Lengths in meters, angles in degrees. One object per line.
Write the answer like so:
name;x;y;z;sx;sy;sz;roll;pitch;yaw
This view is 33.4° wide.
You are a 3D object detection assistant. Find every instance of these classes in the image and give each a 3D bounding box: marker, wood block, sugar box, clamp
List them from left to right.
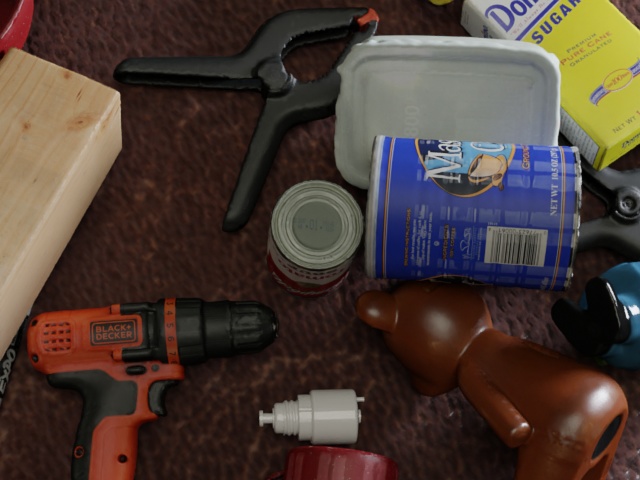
marker;-0.238;0.097;0.790;0.020;0.020;0.121;14;76;0
wood block;-0.228;-0.022;0.764;0.090;0.091;0.206;23;65;2
clamp;-0.036;-0.113;0.846;0.210;0.036;0.164;-27;80;-10
sugar box;0.201;-0.148;0.849;0.093;0.048;0.176;-34;70;-11
clamp;0.230;-0.015;0.840;0.171;0.039;0.120;19;82;8

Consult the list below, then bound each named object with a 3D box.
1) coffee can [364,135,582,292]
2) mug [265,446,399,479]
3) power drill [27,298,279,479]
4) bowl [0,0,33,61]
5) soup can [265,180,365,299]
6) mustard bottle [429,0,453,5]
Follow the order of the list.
coffee can;0.105;-0.019;0.751;0.140;0.103;0.103;4;76;6
mug;0.002;0.192;0.755;0.117;0.093;0.081;-5;67;32
power drill;-0.117;0.135;0.771;0.184;0.057;0.187;-4;74;-1
bowl;-0.278;-0.167;0.816;0.162;0.055;0.162;-9;64;18
soup can;-0.005;0.001;0.786;0.068;0.102;0.068;1;76;-4
mustard bottle;0.148;-0.276;0.881;0.191;0.058;0.096;-32;85;-18
